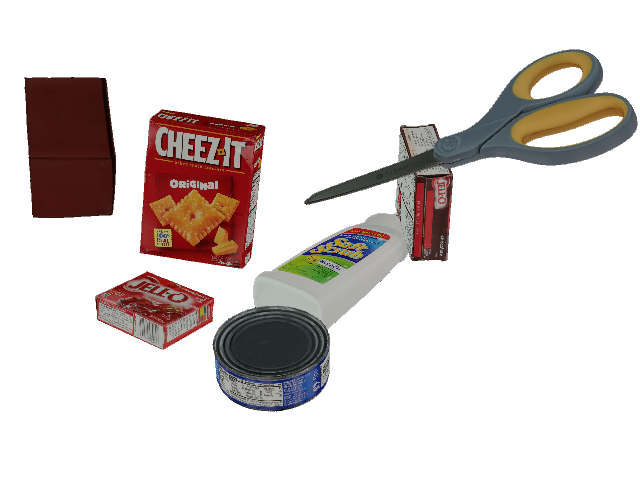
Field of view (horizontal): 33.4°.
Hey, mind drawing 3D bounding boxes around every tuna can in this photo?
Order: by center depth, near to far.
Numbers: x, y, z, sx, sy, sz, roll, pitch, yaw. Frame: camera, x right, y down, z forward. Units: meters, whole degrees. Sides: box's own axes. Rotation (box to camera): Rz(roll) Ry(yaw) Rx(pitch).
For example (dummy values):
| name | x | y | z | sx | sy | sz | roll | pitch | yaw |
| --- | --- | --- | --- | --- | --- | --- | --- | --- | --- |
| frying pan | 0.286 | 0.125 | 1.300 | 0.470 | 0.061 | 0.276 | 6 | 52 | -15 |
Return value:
| name | x | y | z | sx | sy | sz | roll | pitch | yaw |
| --- | --- | --- | --- | --- | --- | --- | --- | --- | --- |
| tuna can | -0.035 | 0.086 | 0.786 | 0.086 | 0.034 | 0.086 | -1 | 33 | 1 |

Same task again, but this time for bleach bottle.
| name | x | y | z | sx | sy | sz | roll | pitch | yaw |
| --- | --- | --- | --- | --- | --- | --- | --- | --- | --- |
| bleach bottle | 0.031 | 0.025 | 1.313 | 0.103 | 0.068 | 0.250 | 18 | 35 | 29 |

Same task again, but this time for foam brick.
| name | x | y | z | sx | sy | sz | roll | pitch | yaw |
| --- | --- | --- | --- | --- | --- | --- | --- | --- | --- |
| foam brick | -0.159 | -0.059 | 0.674 | 0.051 | 0.078 | 0.053 | -3 | -42 | -15 |

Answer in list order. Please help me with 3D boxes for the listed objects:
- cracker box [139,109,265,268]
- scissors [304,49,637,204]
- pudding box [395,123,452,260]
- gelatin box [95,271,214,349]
| name | x | y | z | sx | sy | sz | roll | pitch | yaw |
| --- | --- | --- | --- | --- | --- | --- | --- | --- | --- |
| cracker box | -0.178 | -0.075 | 1.597 | 0.164 | 0.214 | 0.072 | 10 | 20 | 6 |
| scissors | 0.089 | -0.070 | 0.653 | 0.202 | 0.096 | 0.016 | -7 | -42 | 24 |
| pudding box | 0.096 | -0.046 | 0.998 | 0.039 | 0.090 | 0.113 | -2 | 31 | -5 |
| gelatin box | -0.159 | 0.065 | 1.023 | 0.089 | 0.030 | 0.073 | 20 | 28 | 29 |
